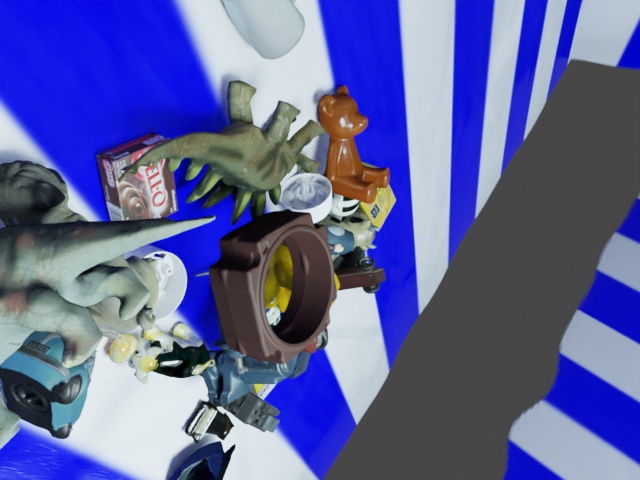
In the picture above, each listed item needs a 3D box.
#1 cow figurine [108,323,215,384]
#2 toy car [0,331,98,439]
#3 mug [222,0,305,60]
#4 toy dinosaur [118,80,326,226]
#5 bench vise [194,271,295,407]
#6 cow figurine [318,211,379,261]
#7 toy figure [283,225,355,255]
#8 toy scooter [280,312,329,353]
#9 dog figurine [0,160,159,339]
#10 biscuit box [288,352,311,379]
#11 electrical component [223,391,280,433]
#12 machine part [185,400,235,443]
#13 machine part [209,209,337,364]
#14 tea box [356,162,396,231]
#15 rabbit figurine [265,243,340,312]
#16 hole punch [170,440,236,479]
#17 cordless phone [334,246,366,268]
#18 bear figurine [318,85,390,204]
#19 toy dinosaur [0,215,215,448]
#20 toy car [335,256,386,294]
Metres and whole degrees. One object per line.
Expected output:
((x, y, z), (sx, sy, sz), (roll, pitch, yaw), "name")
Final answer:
((-0.243, 0.184, 0.836), (0.068, 0.098, 0.167), (-61, 154, 9), "cow figurine")
((-0.328, 0.165, 0.670), (0.103, 0.109, 0.161), (-61, 169, -49), "toy car")
((-0.074, -0.319, 0.727), (0.109, 0.081, 0.107), (-59, 144, 0), "mug")
((-0.107, -0.121, 0.792), (0.471, 0.105, 0.198), (3, 111, -66), "toy dinosaur")
((-0.150, 0.160, 0.935), (0.129, 0.224, 0.240), (-12, 92, -46), "bench vise")
((0.039, -0.005, 1.144), (0.195, 0.127, 0.085), (-36, 145, -39), "cow figurine")
((-0.003, -0.002, 1.027), (0.154, 0.064, 0.057), (6, 89, -39), "toy figure")
((-0.050, 0.162, 1.139), (0.135, 0.075, 0.183), (-4, 113, -15), "toy scooter")
((-0.263, 0.014, 0.585), (0.190, 0.172, 0.121), (85, 29, -56), "dog figurine")
((-0.049, 0.224, 1.257), (0.063, 0.059, 0.202), (-17, 126, -57), "biscuit box")
((-0.147, 0.341, 1.101), (0.058, 0.134, 0.114), (-58, 150, -14), "electrical component")
((-0.224, 0.374, 1.101), (0.084, 0.039, 0.138), (-66, 153, -16), "machine part")
((-0.060, 0.067, 0.813), (0.201, 0.087, 0.200), (-31, 118, -49), "machine part")
((0.114, -0.100, 1.261), (0.098, 0.068, 0.169), (-61, 154, -8), "tea box")
((-0.060, 0.078, 1.012), (0.122, 0.173, 0.162), (-32, -174, 20), "rabbit figurine")
((-0.243, 0.471, 1.090), (0.142, 0.092, 0.116), (-61, 180, 29), "hole punch")
((0.059, 0.055, 1.308), (0.146, 0.089, 0.184), (-57, 164, -16), "cordless phone")
((0.063, -0.183, 1.016), (0.120, 0.132, 0.195), (-43, 142, -54), "bear figurine")
((-0.303, 0.066, 0.495), (0.405, 0.192, 0.131), (-48, -171, -15), "toy dinosaur")
((0.041, 0.083, 1.175), (0.053, 0.202, 0.089), (-90, 166, -50), "toy car")
